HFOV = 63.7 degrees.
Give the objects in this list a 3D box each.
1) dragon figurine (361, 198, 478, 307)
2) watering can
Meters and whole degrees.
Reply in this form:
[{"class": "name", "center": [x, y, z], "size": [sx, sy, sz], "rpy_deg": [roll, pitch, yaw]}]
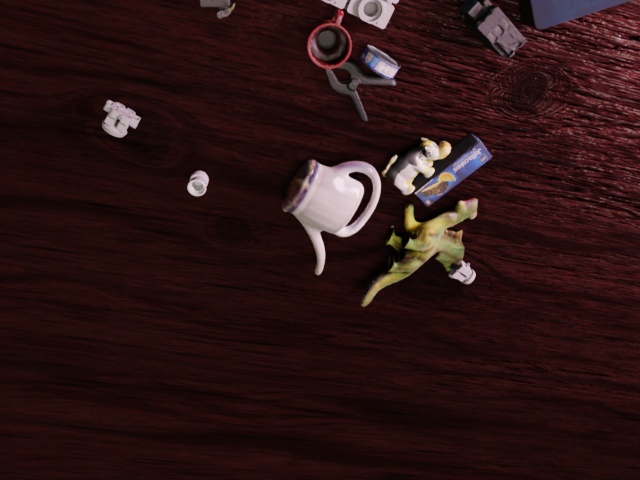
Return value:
[{"class": "dragon figurine", "center": [0.289, 0.042, 1.395], "size": [0.242, 0.125, 0.402], "rpy_deg": [14, 121, -22]}, {"class": "watering can", "center": [0.004, -0.065, 1.300], "size": [0.223, 0.106, 0.342], "rpy_deg": [25, 117, -17]}]
